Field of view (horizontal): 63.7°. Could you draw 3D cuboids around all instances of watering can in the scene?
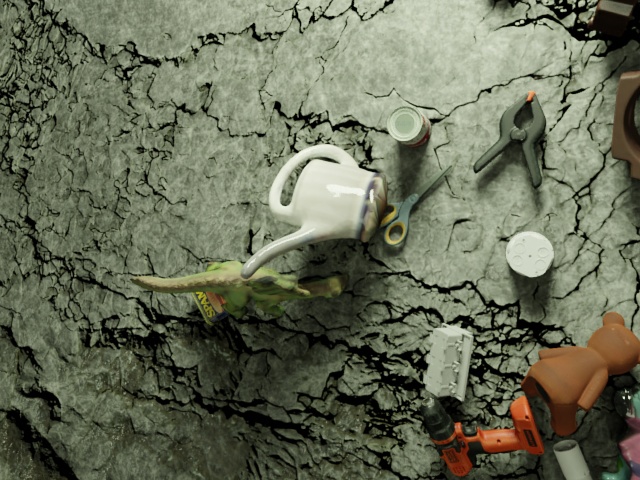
[{"bbox_3d":[0.003,-0.048,0.961,0.225,0.101,0.355,13,54,12],"label":"watering can"}]

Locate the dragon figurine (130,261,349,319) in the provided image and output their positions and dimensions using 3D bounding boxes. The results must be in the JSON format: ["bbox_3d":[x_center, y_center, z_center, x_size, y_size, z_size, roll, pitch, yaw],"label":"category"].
[{"bbox_3d":[-0.133,0.082,0.989,0.240,0.410,0.123,-24,65,58],"label":"dragon figurine"}]
